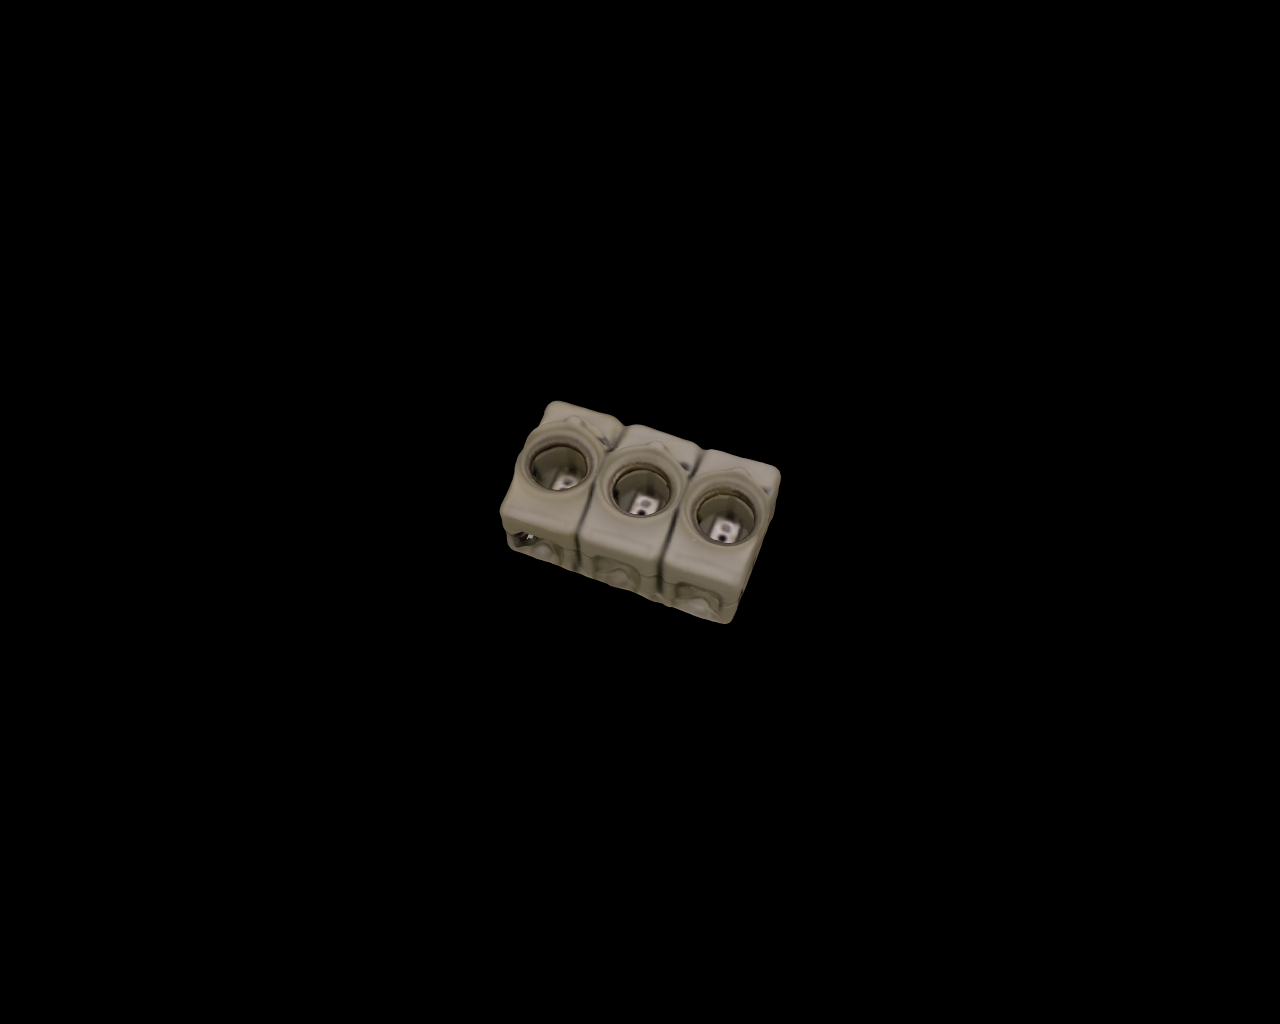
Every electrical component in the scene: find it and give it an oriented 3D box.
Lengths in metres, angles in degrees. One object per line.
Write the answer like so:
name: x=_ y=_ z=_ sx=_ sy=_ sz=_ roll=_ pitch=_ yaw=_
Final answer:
electrical component: x=0.001 y=-0.003 z=0.650 sx=0.150 sy=0.090 sz=0.061 roll=18 pitch=-28 yaw=10
